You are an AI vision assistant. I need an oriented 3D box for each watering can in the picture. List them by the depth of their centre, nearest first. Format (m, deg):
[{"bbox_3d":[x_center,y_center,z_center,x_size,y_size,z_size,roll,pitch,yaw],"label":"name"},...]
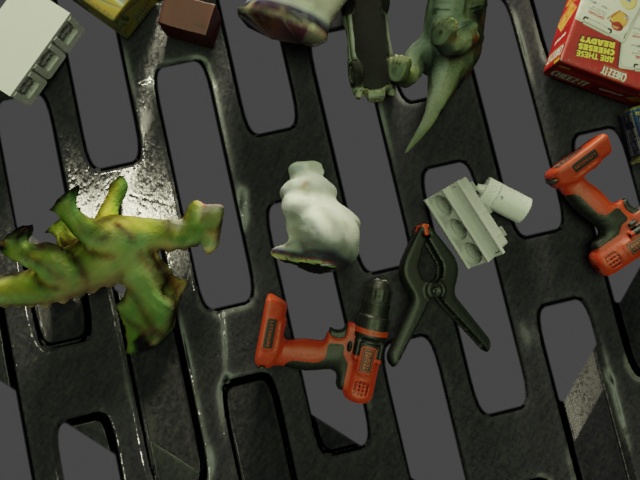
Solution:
[{"bbox_3d":[0.011,-0.385,0.736,0.350,0.103,0.224,24,94,31],"label":"watering can"}]

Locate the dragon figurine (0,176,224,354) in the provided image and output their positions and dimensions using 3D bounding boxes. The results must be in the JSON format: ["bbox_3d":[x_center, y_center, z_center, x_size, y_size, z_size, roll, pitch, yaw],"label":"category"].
[{"bbox_3d":[-0.314,0.062,0.739,0.411,0.122,0.242,-40,96,-3],"label":"dragon figurine"}]

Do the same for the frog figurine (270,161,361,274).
[{"bbox_3d":[0.002,-0.038,0.748,0.136,0.122,0.161,18,75,-33],"label":"frog figurine"}]
